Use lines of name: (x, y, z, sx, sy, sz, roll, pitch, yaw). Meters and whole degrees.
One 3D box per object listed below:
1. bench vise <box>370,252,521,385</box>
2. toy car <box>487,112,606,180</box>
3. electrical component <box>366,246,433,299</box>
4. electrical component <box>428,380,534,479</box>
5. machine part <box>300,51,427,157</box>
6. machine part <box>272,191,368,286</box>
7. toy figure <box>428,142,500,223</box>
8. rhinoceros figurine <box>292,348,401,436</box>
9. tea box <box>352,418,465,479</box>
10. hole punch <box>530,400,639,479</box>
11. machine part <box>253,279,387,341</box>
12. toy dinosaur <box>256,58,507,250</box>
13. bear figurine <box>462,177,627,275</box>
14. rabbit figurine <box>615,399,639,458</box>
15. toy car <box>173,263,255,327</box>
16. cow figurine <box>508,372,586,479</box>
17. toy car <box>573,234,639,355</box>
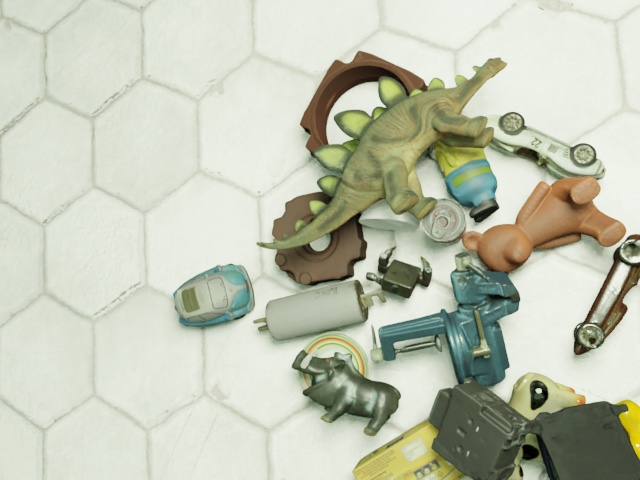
bench vise: (0.191, 0.137, 0.840, 0.241, 0.129, 0.223, -14, 115, 9)
toy car: (0.354, -0.144, 0.859, 0.202, 0.073, 0.056, 31, 91, 17)
electrical component: (0.138, 0.054, 0.912, 0.102, 0.078, 0.045, 22, 129, 22)
electrical component: (0.222, 0.275, 0.778, 0.134, 0.058, 0.114, 29, 108, 47)
machine part: (0.082, -0.210, 0.941, 0.202, 0.087, 0.201, 31, 94, 15)
machine part: (-0.002, -0.003, 0.964, 0.180, 0.056, 0.179, -2, 84, 16)
toy figure: (0.242, -0.122, 0.889, 0.089, 0.082, 0.180, -22, 71, -5)
rhinoceros figurine: (0.039, 0.247, 0.899, 0.190, 0.073, 0.112, 21, 94, 16)
tea box: (0.151, 0.370, 0.879, 0.170, 0.068, 0.098, -34, 76, 12)
hole punch: (0.369, 0.293, 0.752, 0.142, 0.092, 0.116, -16, 60, 9)
machine part: (-0.005, 0.123, 0.942, 0.243, 0.079, 0.079, -15, 81, 16)
toy dinosaur: (0.098, -0.119, 0.829, 0.471, 0.105, 0.199, -45, 61, 3)
bear figurine: (0.333, -0.010, 0.827, 0.196, 0.132, 0.120, -34, 104, 5)
rabbit figurine: (0.486, 0.292, 0.731, 0.122, 0.173, 0.162, -11, 78, 12)
toy car: (-0.211, 0.105, 0.994, 0.162, 0.103, 0.109, -16, 80, 13)
cow figurine: (0.306, 0.296, 0.831, 0.127, 0.085, 0.194, 24, 95, 11)
toy car: (0.438, 0.086, 0.805, 0.053, 0.089, 0.202, 26, 92, 21)
